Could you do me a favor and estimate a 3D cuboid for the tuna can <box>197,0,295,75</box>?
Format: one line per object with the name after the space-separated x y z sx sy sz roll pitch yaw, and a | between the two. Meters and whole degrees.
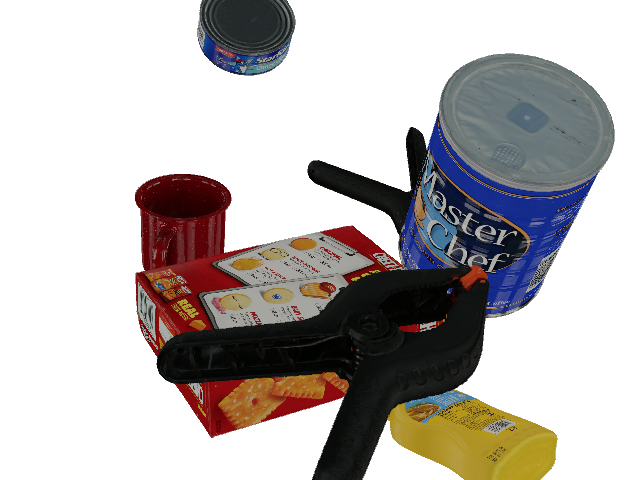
-0.067 -0.190 0.957 0.086 0.086 0.034 0 -30 -12 | tuna can

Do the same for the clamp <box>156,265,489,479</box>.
0.024 0.060 0.497 0.171 0.039 0.120 -20 47 -26 | clamp

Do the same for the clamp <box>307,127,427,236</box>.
0.095 -0.039 1.153 0.164 0.036 0.210 -16 53 -30 | clamp

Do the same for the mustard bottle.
0.125 0.180 1.031 0.096 0.058 0.192 -16 25 -39 | mustard bottle

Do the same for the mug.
-0.137 -0.003 1.039 0.093 0.081 0.117 9 32 7 | mug

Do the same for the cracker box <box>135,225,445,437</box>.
-0.026 0.068 0.889 0.213 0.072 0.164 -12 30 -25 | cracker box

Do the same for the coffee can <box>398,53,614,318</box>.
0.111 -0.031 0.669 0.102 0.103 0.140 0 -36 -8 | coffee can
